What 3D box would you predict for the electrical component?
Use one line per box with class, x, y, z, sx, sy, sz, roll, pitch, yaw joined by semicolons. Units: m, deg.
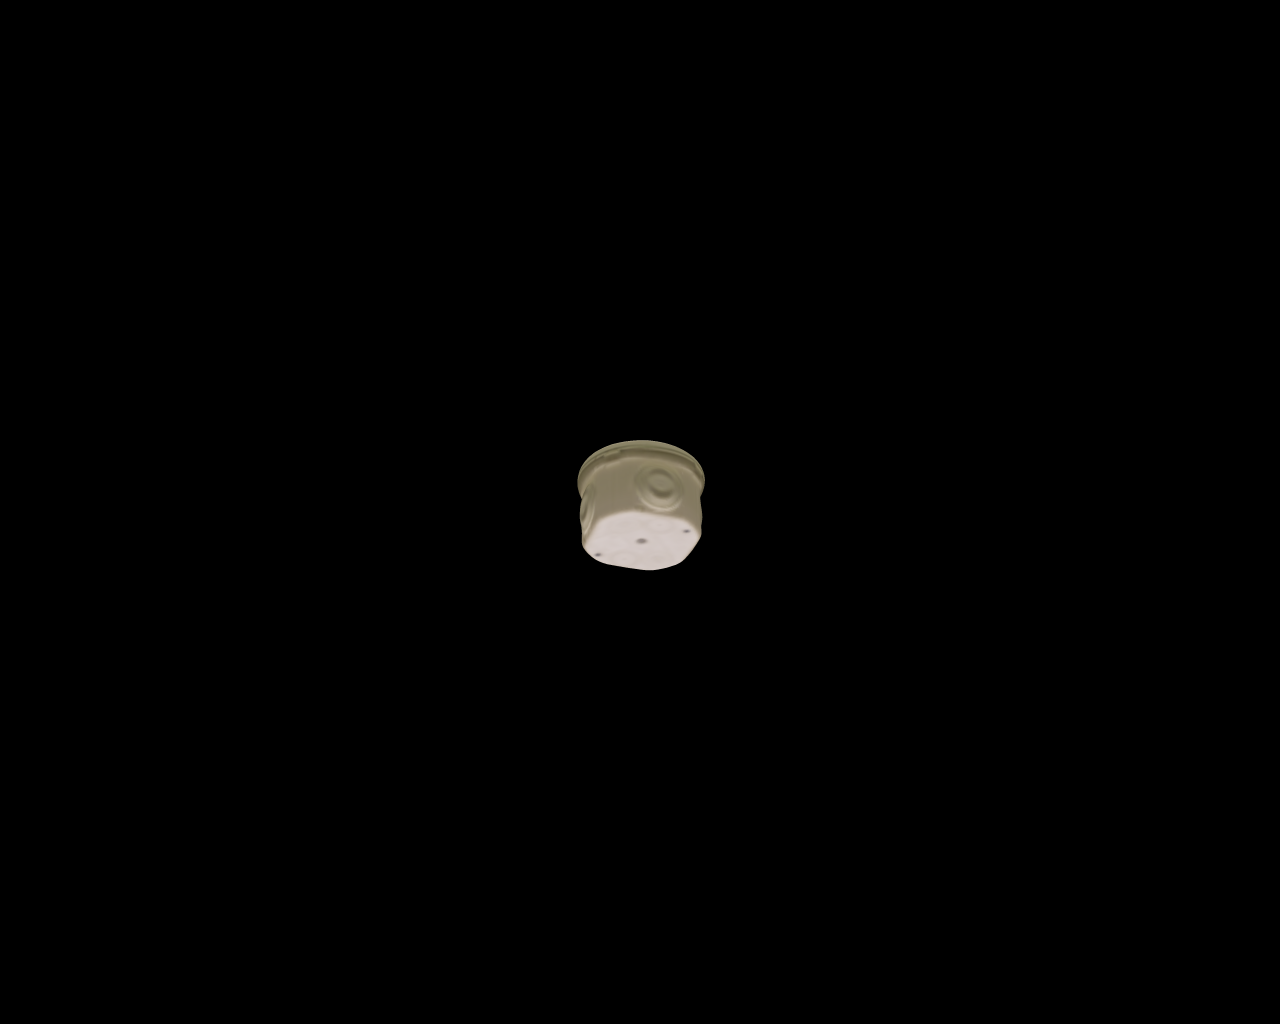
electrical component;0.001;-0.003;0.650;0.080;0.051;0.080;0;-33;0
